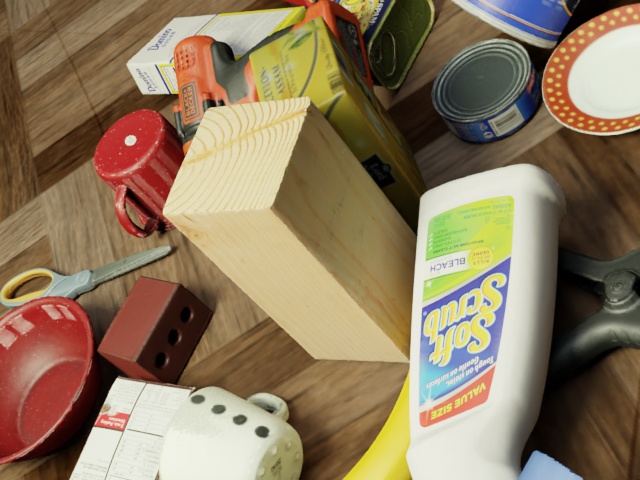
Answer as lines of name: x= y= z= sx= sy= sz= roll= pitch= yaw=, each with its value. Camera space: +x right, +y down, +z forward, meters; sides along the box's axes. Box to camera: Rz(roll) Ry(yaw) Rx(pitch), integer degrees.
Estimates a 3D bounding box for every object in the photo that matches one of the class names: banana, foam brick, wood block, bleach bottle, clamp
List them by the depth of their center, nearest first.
bleach bottle: x=0.108 y=0.076 z=0.687 sx=0.103 sy=0.068 sz=0.250 roll=-14 pitch=53 yaw=31
clamp: x=0.199 y=0.033 z=0.712 sx=0.172 sy=0.039 sz=0.120 roll=-19 pitch=54 yaw=25
banana: x=0.048 y=0.136 z=0.737 sx=0.070 sy=0.037 sz=0.197 roll=30 pitch=77 yaw=43
wood block: x=-0.005 y=0.000 z=0.756 sx=0.091 sy=0.206 sz=0.090 roll=-1 pitch=57 yaw=34
foam brick: x=-0.139 y=0.077 z=0.899 sx=0.051 sy=0.053 sz=0.078 roll=10 pitch=64 yaw=39

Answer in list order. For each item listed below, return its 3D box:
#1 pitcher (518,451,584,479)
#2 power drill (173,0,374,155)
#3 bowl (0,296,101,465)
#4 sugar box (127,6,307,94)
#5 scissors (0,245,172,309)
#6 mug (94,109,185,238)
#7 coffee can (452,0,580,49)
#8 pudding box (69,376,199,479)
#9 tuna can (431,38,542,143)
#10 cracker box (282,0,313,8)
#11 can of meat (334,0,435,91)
pitcher: x=0.102 y=0.243 z=0.548 sx=0.145 sy=0.149 sz=0.243 roll=32 pitch=82 yaw=39
power drill: x=-0.045 y=-0.115 z=0.933 sx=0.188 sy=0.057 sz=0.184 roll=-18 pitch=77 yaw=30
bowl: x=-0.246 y=0.131 z=0.930 sx=0.162 sy=0.055 sz=0.162 roll=-18 pitch=49 yaw=22
sugar box: x=-0.099 y=-0.188 z=1.068 sx=0.177 sy=0.048 sz=0.093 roll=3 pitch=43 yaw=39
scissors: x=-0.231 y=0.056 z=1.005 sx=0.202 sy=0.016 sz=0.096 roll=-7 pitch=56 yaw=31
mug: x=-0.160 y=-0.058 z=0.996 sx=0.093 sy=0.081 sz=0.117 roll=-2 pitch=57 yaw=34
coffee can: x=0.176 y=-0.238 z=0.847 sx=0.140 sy=0.102 sz=0.103 roll=-63 pitch=39 yaw=23
pudding box: x=-0.142 y=0.168 z=0.843 sx=0.090 sy=0.039 sz=0.113 roll=3 pitch=62 yaw=35
tuna can: x=0.137 y=-0.122 z=0.874 sx=0.086 sy=0.033 sz=0.086 roll=-19 pitch=49 yaw=22
cracker box: x=0.022 y=-0.332 z=1.055 sx=0.213 sy=0.072 sz=0.164 roll=-44 pitch=25 yaw=-3
can of meat: x=0.043 y=-0.188 z=0.974 sx=0.084 sy=0.057 sz=0.102 roll=10 pitch=64 yaw=41
